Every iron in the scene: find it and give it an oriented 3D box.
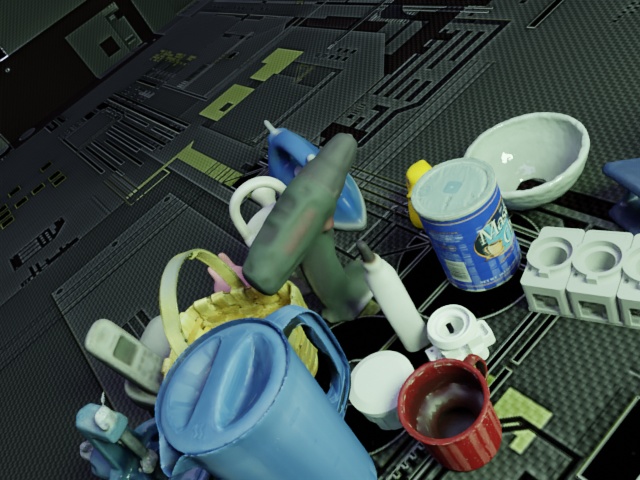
[{"bbox_3d":[-0.016,-0.118,0.968,0.119,0.142,0.257,-39,38,-8],"label":"iron"}]

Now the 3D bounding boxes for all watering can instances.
[{"bbox_3d":[-0.065,-0.016,0.849,0.101,0.195,0.172,-43,39,-13],"label":"watering can"}]

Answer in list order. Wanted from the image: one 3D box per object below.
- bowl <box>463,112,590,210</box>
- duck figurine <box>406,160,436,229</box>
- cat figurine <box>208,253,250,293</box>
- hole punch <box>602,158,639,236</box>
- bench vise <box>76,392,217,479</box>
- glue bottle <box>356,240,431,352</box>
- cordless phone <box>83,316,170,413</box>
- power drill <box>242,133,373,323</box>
[{"bbox_3d":[0.285,-0.096,0.787,0.167,0.075,0.167,-19,40,17],"label":"bowl"},{"bbox_3d":[0.159,-0.081,0.850,0.077,0.086,0.105,4,51,38],"label":"duck figurine"},{"bbox_3d":[-0.128,0.067,0.866,0.067,0.118,0.127,-32,38,2],"label":"cat figurine"},{"bbox_3d":[0.393,-0.058,0.655,0.101,0.091,0.108,-31,38,3],"label":"hole punch"},{"bbox_3d":[-0.218,0.252,0.644,0.207,0.220,0.121,-17,41,20],"label":"bench vise"},{"bbox_3d":[0.081,0.059,0.682,0.037,0.174,0.078,-30,38,4],"label":"glue bottle"},{"bbox_3d":[-0.237,0.147,0.800,0.094,0.186,0.147,-17,40,20],"label":"cordless phone"},{"bbox_3d":[0.007,0.003,0.766,0.075,0.209,0.230,19,61,45],"label":"power drill"}]
